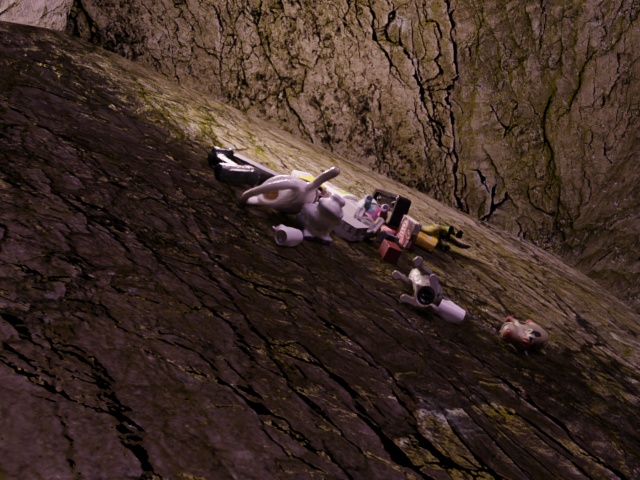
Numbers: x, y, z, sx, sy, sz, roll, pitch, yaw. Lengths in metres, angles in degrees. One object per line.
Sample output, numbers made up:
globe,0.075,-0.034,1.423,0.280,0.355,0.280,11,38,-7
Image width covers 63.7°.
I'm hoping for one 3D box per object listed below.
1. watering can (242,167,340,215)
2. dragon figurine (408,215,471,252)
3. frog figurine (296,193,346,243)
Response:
watering can,-0.070,-0.152,1.599,0.346,0.105,0.223,-11,-10,21
dragon figurine,0.509,-0.038,2.356,0.245,0.122,0.407,28,5,40
frog figurine,0.005,-0.080,1.596,0.137,0.158,0.124,20,13,-13
